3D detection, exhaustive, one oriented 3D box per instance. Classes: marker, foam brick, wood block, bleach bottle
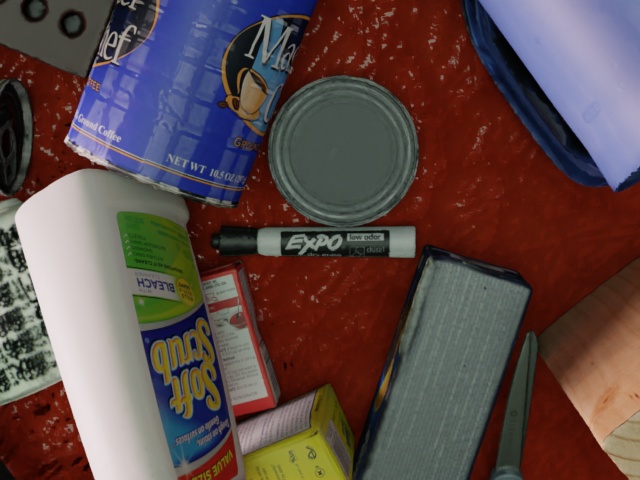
[{"bbox_3d":[-0.004,0.001,0.631,0.121,0.020,0.020,0,97,4],"label":"marker"},{"bbox_3d":[-0.158,-0.130,0.603,0.078,0.051,0.053,21,98,-11],"label":"foam brick"},{"bbox_3d":[0.182,0.077,0.533,0.090,0.206,0.091,-39,92,7],"label":"wood block"},{"bbox_3d":[-0.080,0.089,0.544,0.068,0.102,0.251,-29,68,21],"label":"bleach bottle"}]

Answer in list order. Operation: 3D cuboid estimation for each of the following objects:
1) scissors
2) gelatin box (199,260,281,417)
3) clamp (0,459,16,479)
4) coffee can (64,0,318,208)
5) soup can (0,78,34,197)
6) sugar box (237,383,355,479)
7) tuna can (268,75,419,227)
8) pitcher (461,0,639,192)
[{"bbox_3d":[0.124,0.152,0.622,0.096,0.016,0.202,19,110,-8],"label":"scissors"},{"bbox_3d":[-0.071,0.064,0.638,0.073,0.030,0.089,-15,95,7],"label":"gelatin box"},{"bbox_3d":[-0.220,0.132,0.633,0.165,0.036,0.210,2,117,42],"label":"clamp"},{"bbox_3d":[-0.067,-0.101,0.582,0.103,0.103,0.140,22,98,1],"label":"coffee can"},{"bbox_3d":[-0.226,-0.062,0.614,0.102,0.068,0.068,4,97,4],"label":"soup can"},{"bbox_3d":[-0.068,0.145,0.615,0.176,0.093,0.048,-26,95,7],"label":"sugar box"},{"bbox_3d":[0.014,-0.051,0.617,0.086,0.033,0.086,0,97,4],"label":"tuna can"},{"bbox_3d":[0.127,-0.148,0.542,0.149,0.144,0.243,-39,78,14],"label":"pitcher"}]
